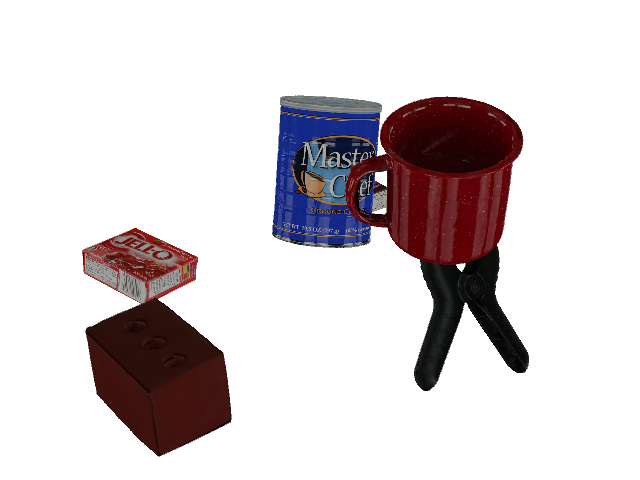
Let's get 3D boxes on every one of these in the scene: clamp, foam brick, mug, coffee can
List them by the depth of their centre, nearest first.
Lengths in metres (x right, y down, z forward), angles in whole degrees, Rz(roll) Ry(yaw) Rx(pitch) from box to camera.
[{"bbox_3d":[-0.097,0.081,0.639,0.052,0.051,0.078,-24,38,-32],"label":"foam brick"},{"bbox_3d":[0.074,-0.036,0.718,0.117,0.081,0.093,-10,41,-10],"label":"mug"},{"bbox_3d":[0.120,0.050,0.944,0.120,0.171,0.039,-16,1,-36],"label":"clamp"},{"bbox_3d":[0.006,-0.072,1.082,0.103,0.140,0.103,4,12,-1],"label":"coffee can"}]

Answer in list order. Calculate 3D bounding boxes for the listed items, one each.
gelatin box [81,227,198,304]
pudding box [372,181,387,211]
[{"bbox_3d":[-0.178,0.023,1.049,0.089,0.030,0.073,24,31,29],"label":"gelatin box"},{"bbox_3d":[0.033,-0.067,1.621,0.113,0.039,0.090,-21,34,-30],"label":"pudding box"}]
